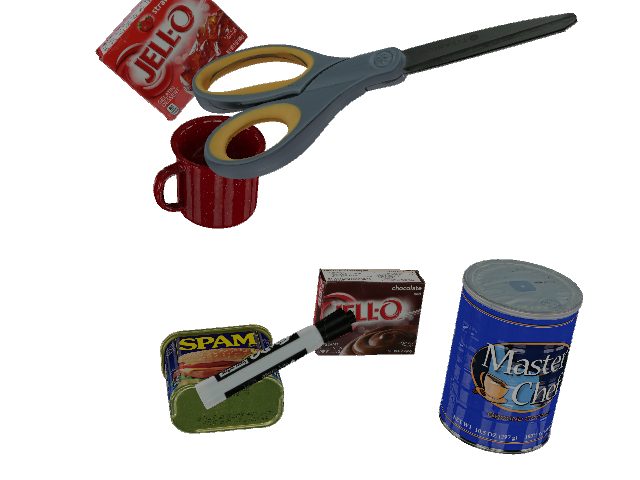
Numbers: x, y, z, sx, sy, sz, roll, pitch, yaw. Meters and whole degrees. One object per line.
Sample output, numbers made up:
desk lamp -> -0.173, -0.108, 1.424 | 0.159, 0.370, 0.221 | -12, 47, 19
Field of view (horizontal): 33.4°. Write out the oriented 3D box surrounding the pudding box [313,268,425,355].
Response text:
pudding box -> 0.050, 0.077, 1.148 | 0.113, 0.090, 0.039 | 0, 27, -13

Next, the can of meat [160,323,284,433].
can of meat -> -0.086, 0.121, 0.930 | 0.102, 0.057, 0.084 | -4, 27, -10

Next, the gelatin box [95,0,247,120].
gelatin box -> -0.111, -0.146, 0.798 | 0.073, 0.089, 0.030 | 41, 4, -29

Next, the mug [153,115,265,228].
mug -> -0.113, -0.062, 1.063 | 0.117, 0.081, 0.093 | -24, 48, -30

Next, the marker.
marker -> -0.029, 0.080, 0.738 | 0.121, 0.020, 0.020 | -27, 5, -10

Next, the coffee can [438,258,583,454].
coffee can -> 0.166, 0.101, 0.941 | 0.103, 0.140, 0.103 | 6, 24, -3

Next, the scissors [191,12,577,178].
scissors -> 0.023, -0.073, 0.537 | 0.202, 0.096, 0.016 | 0, -36, 21
